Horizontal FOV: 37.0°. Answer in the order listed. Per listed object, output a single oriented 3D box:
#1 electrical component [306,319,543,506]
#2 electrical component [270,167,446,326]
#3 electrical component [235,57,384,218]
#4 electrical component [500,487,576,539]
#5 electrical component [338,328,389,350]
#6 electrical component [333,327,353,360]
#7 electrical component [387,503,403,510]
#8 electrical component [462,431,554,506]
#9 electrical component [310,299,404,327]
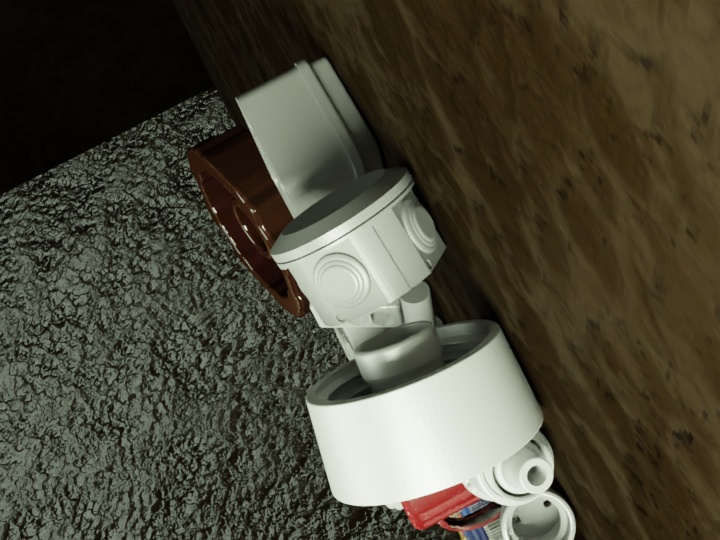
[{"bbox_3d":[0.026,0.059,0.513,0.108,0.108,0.060,-141,30,-81],"label":"electrical component"},{"bbox_3d":[0.000,-0.013,0.540,0.051,0.080,0.080,58,177,-13],"label":"electrical component"},{"bbox_3d":[-0.024,-0.065,0.648,0.078,0.057,0.113,61,176,22],"label":"electrical component"},{"bbox_3d":[0.097,0.138,0.602,0.040,0.040,0.046,62,-177,1],"label":"electrical component"},{"bbox_3d":[0.004,0.026,0.893,0.061,0.061,0.096,63,176,-17],"label":"electrical component"},{"bbox_3d":[0.013,0.066,1.058,0.089,0.062,0.150,61,176,17],"label":"electrical component"},{"bbox_3d":[0.039,0.119,0.849,0.108,0.056,0.109,62,-158,7],"label":"electrical component"},{"bbox_3d":[0.078,0.098,0.542,0.048,0.048,0.062,63,170,-6],"label":"electrical component"},{"bbox_3d":[0.000,0.000,0.802,0.047,0.066,0.076,71,-160,-69],"label":"electrical component"}]
